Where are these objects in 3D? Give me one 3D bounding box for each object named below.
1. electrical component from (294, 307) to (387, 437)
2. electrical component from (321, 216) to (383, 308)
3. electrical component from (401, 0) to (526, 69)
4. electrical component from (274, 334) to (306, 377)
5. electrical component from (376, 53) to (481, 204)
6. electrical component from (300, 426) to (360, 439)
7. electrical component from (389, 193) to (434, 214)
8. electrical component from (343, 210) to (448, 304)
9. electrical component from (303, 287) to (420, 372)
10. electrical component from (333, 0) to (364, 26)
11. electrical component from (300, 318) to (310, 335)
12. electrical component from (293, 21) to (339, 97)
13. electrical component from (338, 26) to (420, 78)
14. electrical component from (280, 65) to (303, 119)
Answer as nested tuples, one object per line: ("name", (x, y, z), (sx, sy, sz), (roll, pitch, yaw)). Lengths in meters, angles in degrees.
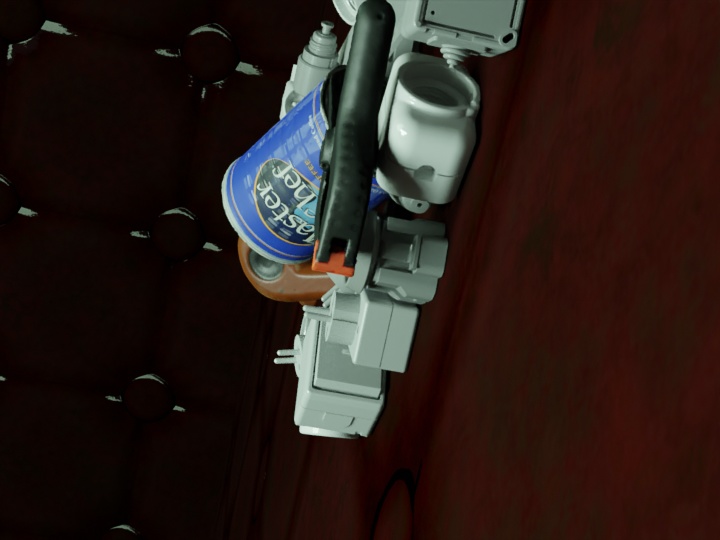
("electrical component", (-0.012, 0.072, 0.843), (0.061, 0.062, 0.096), (111, 167, -53))
("electrical component", (0.000, 0.000, 0.839), (0.079, 0.044, 0.077), (-42, 13, 4))
("electrical component", (0.062, -0.166, 0.634), (0.061, 0.062, 0.096), (-138, 59, -81))
("electrical component", (-0.034, 0.073, 0.936), (0.077, 0.079, 0.044), (115, 150, -61))
("electrical component", (0.044, -0.097, 0.701), (0.095, 0.054, 0.059), (-88, 12, -48))
("electrical component", (-0.023, 0.115, 0.896), (0.055, 0.055, 0.047), (144, 133, -79))
("electrical component", (0.038, -0.061, 0.741), (0.078, 0.040, 0.040), (-93, 16, -62))
("electrical component", (0.022, -0.009, 0.728), (0.078, 0.057, 0.058), (143, 137, -79))
("electrical component", (-0.003, 0.036, 0.772), (0.065, 0.077, 0.047), (-112, 33, -76))
("electrical component", (0.009, -0.235, 0.903), (0.048, 0.055, 0.066), (52, 160, 23))
("electrical component", (-0.035, 0.064, 1.071), (0.040, 0.046, 0.040), (-169, 90, -82))
("electrical component", (-0.039, -0.198, 1.024), (0.040, 0.040, 0.078), (-91, 14, -57))
("electrical component", (0.007, -0.166, 1.037), (0.186, 0.060, 0.105), (163, 117, -81))
("electrical component", (-0.055, -0.189, 1.116), (0.077, 0.043, 0.079), (-113, 35, -77))
